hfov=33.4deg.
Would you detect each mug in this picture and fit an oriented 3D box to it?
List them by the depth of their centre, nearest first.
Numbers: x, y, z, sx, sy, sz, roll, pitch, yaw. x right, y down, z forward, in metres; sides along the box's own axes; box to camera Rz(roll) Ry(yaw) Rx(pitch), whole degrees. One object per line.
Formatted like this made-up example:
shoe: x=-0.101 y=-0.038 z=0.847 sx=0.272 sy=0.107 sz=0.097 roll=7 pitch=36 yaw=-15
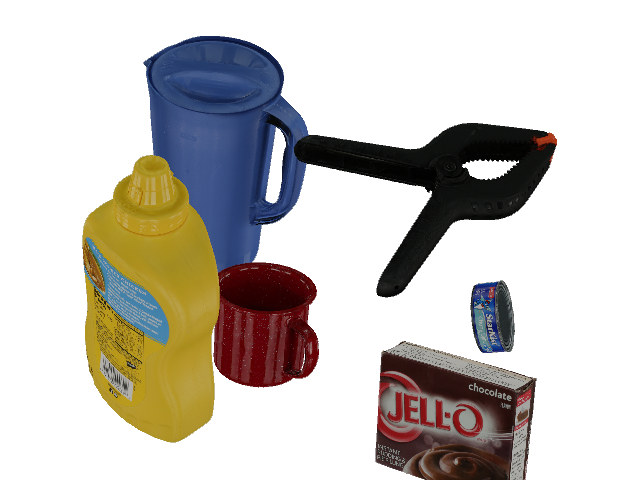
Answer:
mug: x=-0.044 y=0.081 z=0.942 sx=0.117 sy=0.081 sz=0.093 roll=27 pitch=33 yaw=37

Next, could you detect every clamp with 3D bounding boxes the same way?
clamp: x=0.100 y=-0.039 z=0.853 sx=0.209 sy=0.164 sz=0.036 roll=-12 pitch=-35 yaw=-13

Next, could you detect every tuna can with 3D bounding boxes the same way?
tuna can: x=0.207 y=0.092 z=1.281 sx=0.034 sy=0.086 sz=0.086 roll=-7 pitch=-3 yaw=22

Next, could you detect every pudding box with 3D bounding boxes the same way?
pudding box: x=0.096 y=0.131 z=0.775 sx=0.114 sy=0.090 sz=0.039 roll=12 pitch=19 yaw=31

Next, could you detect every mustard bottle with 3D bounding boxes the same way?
mustard bottle: x=-0.100 y=0.029 z=0.627 sx=0.058 sy=0.192 sz=0.096 roll=-30 pitch=55 yaw=-33

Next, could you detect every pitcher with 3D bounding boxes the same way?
pitcher: x=-0.102 y=-0.073 z=1.100 sx=0.144 sy=0.243 sz=0.149 roll=-7 pitch=44 yaw=-14
